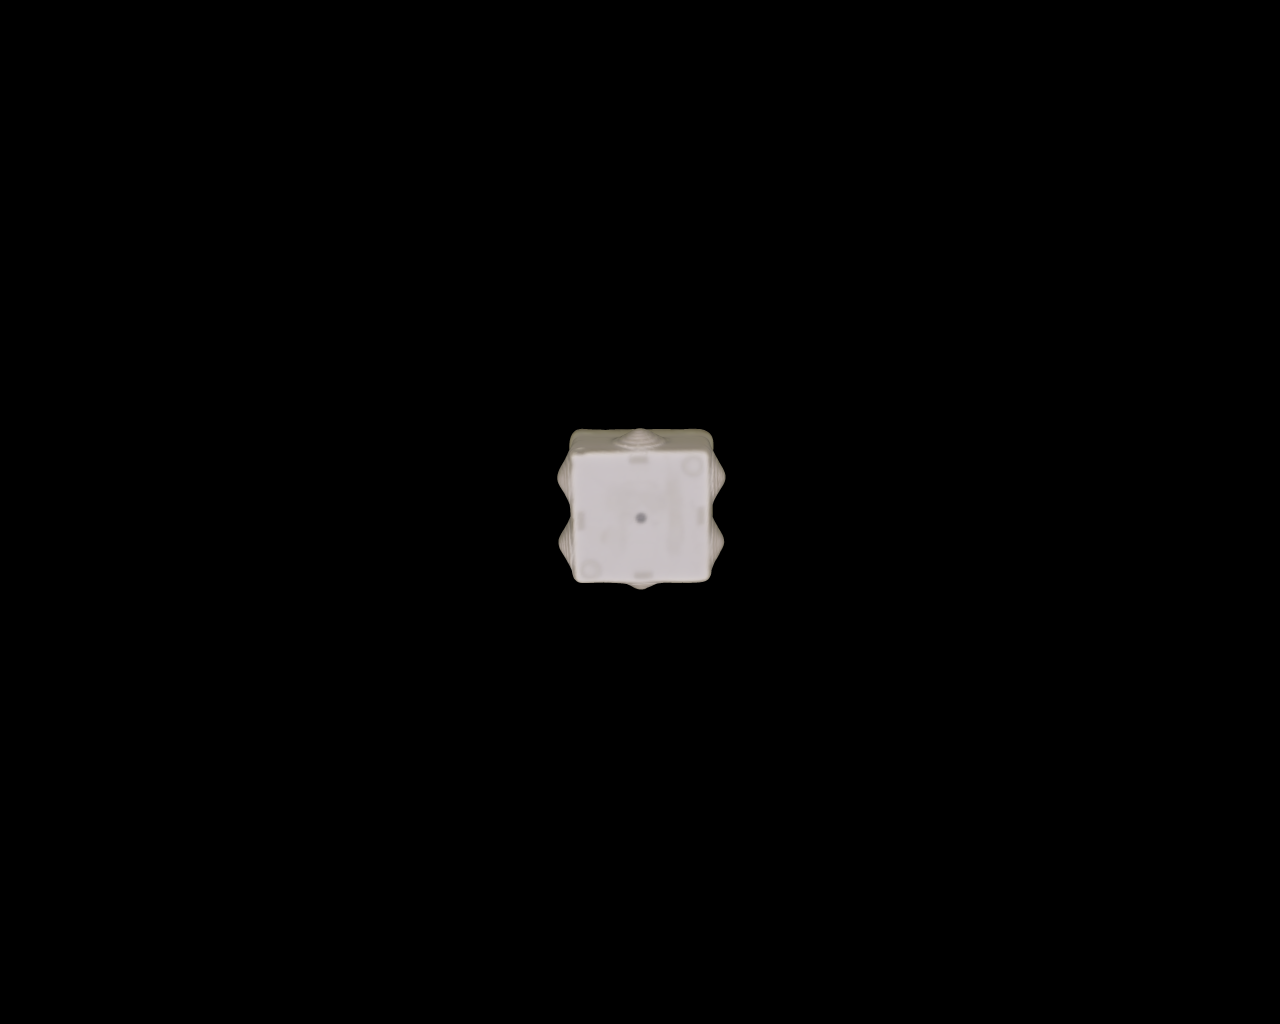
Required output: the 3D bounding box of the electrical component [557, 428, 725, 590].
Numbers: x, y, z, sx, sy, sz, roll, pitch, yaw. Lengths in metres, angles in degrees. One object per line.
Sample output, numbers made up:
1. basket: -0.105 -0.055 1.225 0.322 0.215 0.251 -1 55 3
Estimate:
1. electrical component: 0.001 -0.003 0.650 0.100 0.099 0.048 0 16 0
